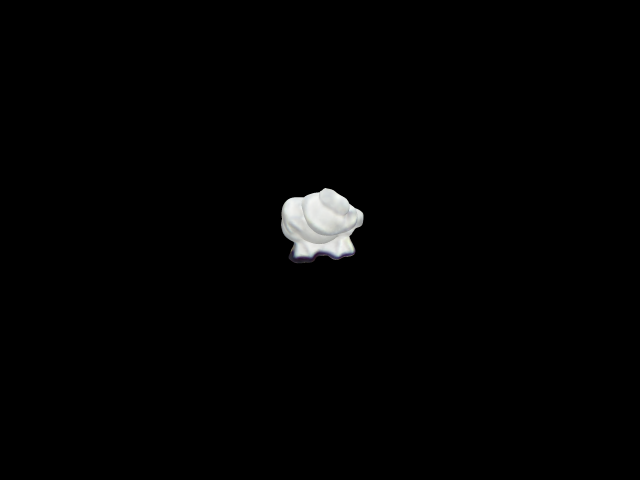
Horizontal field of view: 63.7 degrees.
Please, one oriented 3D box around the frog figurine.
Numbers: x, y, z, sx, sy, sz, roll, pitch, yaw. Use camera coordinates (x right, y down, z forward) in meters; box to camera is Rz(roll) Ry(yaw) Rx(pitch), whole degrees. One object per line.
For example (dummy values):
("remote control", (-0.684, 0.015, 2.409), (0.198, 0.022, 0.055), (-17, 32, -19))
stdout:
("frog figurine", (0.003, -0.043, 0.850), (0.137, 0.125, 0.155), (11, -38, 9))
